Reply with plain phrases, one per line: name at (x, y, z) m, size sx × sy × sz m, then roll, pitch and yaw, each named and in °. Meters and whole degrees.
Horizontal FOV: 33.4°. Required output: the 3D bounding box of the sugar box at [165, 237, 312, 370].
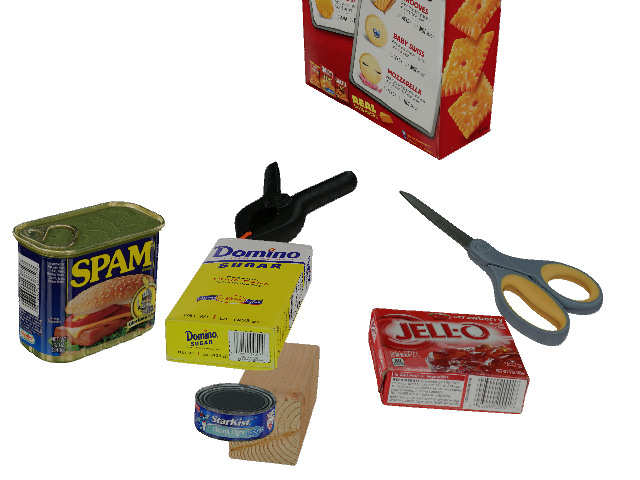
sugar box at (-0.066, 0.050, 0.932) m, size 0.093 × 0.048 × 0.176 m, roll 5°, pitch 25°, yaw 7°

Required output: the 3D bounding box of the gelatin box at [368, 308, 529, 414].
gelatin box at (0.077, 0.073, 0.662) m, size 0.089 × 0.030 × 0.073 m, roll 5°, pitch 25°, yaw -6°

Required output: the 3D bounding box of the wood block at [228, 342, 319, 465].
wood block at (-0.059, 0.214, 1.443) m, size 0.091 × 0.090 × 0.206 m, roll 5°, pitch 15°, yaw 5°

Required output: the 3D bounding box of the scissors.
scissors at (0.151, 0.010, 0.870) m, size 0.096 × 0.016 × 0.202 m, roll -11°, pitch 43°, yaw -22°

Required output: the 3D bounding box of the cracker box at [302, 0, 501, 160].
cracker box at (0.061, -0.194, 0.834) m, size 0.072 × 0.214 × 0.164 m, roll -30°, pitch 47°, yaw -30°

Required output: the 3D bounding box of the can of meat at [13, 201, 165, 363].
can of meat at (-0.158, 0.028, 0.733) m, size 0.058 × 0.084 × 0.101 m, roll 23°, pitch 27°, yaw 35°

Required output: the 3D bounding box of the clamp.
clamp at (-0.034, -0.037, 1.205) m, size 0.120 × 0.039 × 0.171 m, roll -2°, pitch 37°, yaw 26°

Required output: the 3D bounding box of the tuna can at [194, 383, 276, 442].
tuna can at (-0.090, 0.181, 1.124) m, size 0.086 × 0.034 × 0.086 m, roll 5°, pitch 12°, yaw -1°
